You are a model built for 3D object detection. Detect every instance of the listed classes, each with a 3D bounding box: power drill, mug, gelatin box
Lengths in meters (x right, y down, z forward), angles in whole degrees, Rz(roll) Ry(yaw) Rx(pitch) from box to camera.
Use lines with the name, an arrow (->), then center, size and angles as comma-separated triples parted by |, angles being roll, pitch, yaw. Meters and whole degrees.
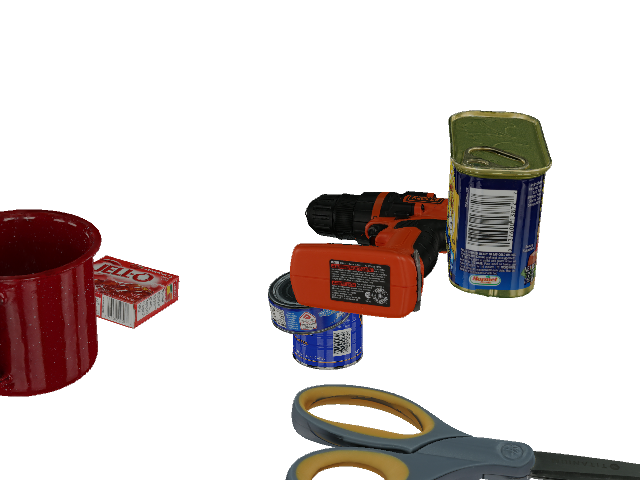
power drill -> 0.045, 0.002, 0.914 | 0.185, 0.057, 0.187 | 4, 21, 24
mug -> -0.174, 0.042, 0.612 | 0.093, 0.081, 0.117 | 4, 25, 5
gelatin box -> -0.191, 0.047, 1.013 | 0.089, 0.030, 0.073 | 15, 25, 24

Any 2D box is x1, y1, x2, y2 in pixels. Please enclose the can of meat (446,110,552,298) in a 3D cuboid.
can of meat -> 0.106, -0.024, 0.655 | 0.057, 0.084, 0.102 | 3, 25, 4

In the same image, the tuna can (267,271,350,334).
tuna can -> -0.012, 0.061, 1.114 | 0.086, 0.034, 0.086 | -7, 27, 3

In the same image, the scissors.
scissors -> 0.072, 0.108, 0.475 | 0.202, 0.016, 0.096 | 13, 31, 22

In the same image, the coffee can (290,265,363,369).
coffee can -> 0.010, 0.098, 1.513 | 0.103, 0.140, 0.103 | -1, 20, 0
